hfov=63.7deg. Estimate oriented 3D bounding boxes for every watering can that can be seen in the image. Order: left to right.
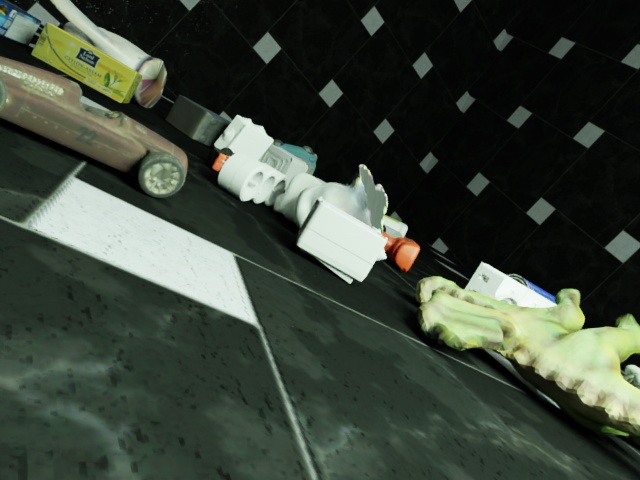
[{"bbox_3d":[-0.440,-0.389,1.072,0.224,0.105,0.345,28,-11,-3],"label":"watering can"}]

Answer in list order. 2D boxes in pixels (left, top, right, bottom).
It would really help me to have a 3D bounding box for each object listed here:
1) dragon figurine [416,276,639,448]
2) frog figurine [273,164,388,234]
[{"bbox_3d":[0.208,0.117,0.504,0.242,0.121,0.414,11,9,-12],"label":"dragon figurine"},{"bbox_3d":[0.002,-0.035,0.695,0.159,0.123,0.138,-6,-1,25],"label":"frog figurine"}]
